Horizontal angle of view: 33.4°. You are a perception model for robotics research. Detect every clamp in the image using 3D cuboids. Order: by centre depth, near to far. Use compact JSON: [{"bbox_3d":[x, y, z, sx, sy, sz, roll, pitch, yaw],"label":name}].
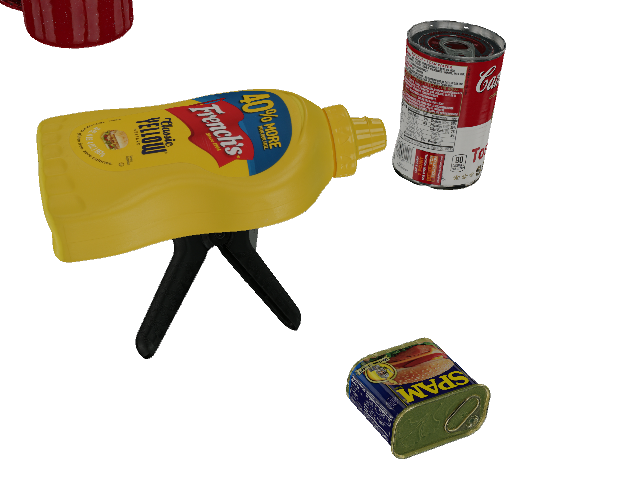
[{"bbox_3d":[-0.090,-0.002,0.966,0.164,0.210,0.036,0,0,-34],"label":"clamp"}]

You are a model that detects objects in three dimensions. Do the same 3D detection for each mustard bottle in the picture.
[{"bbox_3d":[-0.057,-0.044,0.595,0.191,0.058,0.096,-10,41,-9],"label":"mustard bottle"}]

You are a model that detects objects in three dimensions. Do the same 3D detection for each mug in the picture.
[{"bbox_3d":[-0.194,-0.195,0.790,0.117,0.081,0.093,2,35,1],"label":"mug"}]

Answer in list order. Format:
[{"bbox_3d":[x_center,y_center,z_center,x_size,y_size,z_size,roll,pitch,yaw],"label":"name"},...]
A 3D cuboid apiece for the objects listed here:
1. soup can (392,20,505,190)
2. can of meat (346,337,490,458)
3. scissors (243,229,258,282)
[{"bbox_3d":[0.089,-0.095,0.755,0.068,0.102,0.068,4,31,-3],"label":"soup can"},{"bbox_3d":[0.085,0.137,0.952,0.101,0.057,0.084,-14,35,-27],"label":"can of meat"},{"bbox_3d":[-0.055,-0.060,1.171,0.096,0.202,0.016,-10,-8,-11],"label":"scissors"}]
